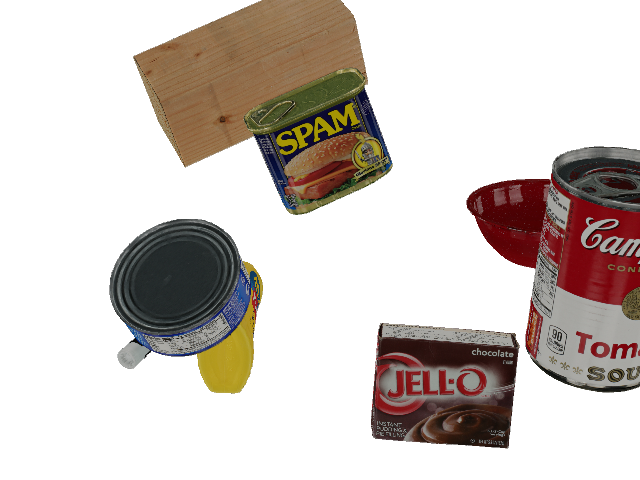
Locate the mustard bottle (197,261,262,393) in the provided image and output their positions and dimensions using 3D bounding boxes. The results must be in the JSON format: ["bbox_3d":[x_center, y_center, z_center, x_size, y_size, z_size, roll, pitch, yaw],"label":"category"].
[{"bbox_3d":[-0.096,0.077,1.173,0.058,0.096,0.191,0,28,1],"label":"mustard bottle"}]

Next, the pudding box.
[{"bbox_3d":[0.100,0.117,0.863,0.113,0.090,0.039,3,19,2],"label":"pudding box"}]

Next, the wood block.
[{"bbox_3d":[-0.068,-0.170,1.069,0.206,0.091,0.090,-25,47,-9],"label":"wood block"}]

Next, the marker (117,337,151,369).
[{"bbox_3d":[-0.141,0.077,0.958,0.020,0.020,0.121,0,25,27],"label":"marker"}]

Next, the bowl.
[{"bbox_3d":[0.230,-0.013,1.093,0.162,0.055,0.162,-1,22,0],"label":"bowl"}]

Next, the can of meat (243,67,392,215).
[{"bbox_3d":[0.000,-0.080,0.870,0.102,0.084,0.057,-24,27,-2],"label":"can of meat"}]

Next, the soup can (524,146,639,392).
[{"bbox_3d":[0.139,0.014,0.520,0.068,0.102,0.068,2,27,-1],"label":"soup can"}]

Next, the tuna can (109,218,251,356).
[{"bbox_3d":[-0.088,0.030,0.679,0.086,0.086,0.033,0,-34,15],"label":"tuna can"}]
